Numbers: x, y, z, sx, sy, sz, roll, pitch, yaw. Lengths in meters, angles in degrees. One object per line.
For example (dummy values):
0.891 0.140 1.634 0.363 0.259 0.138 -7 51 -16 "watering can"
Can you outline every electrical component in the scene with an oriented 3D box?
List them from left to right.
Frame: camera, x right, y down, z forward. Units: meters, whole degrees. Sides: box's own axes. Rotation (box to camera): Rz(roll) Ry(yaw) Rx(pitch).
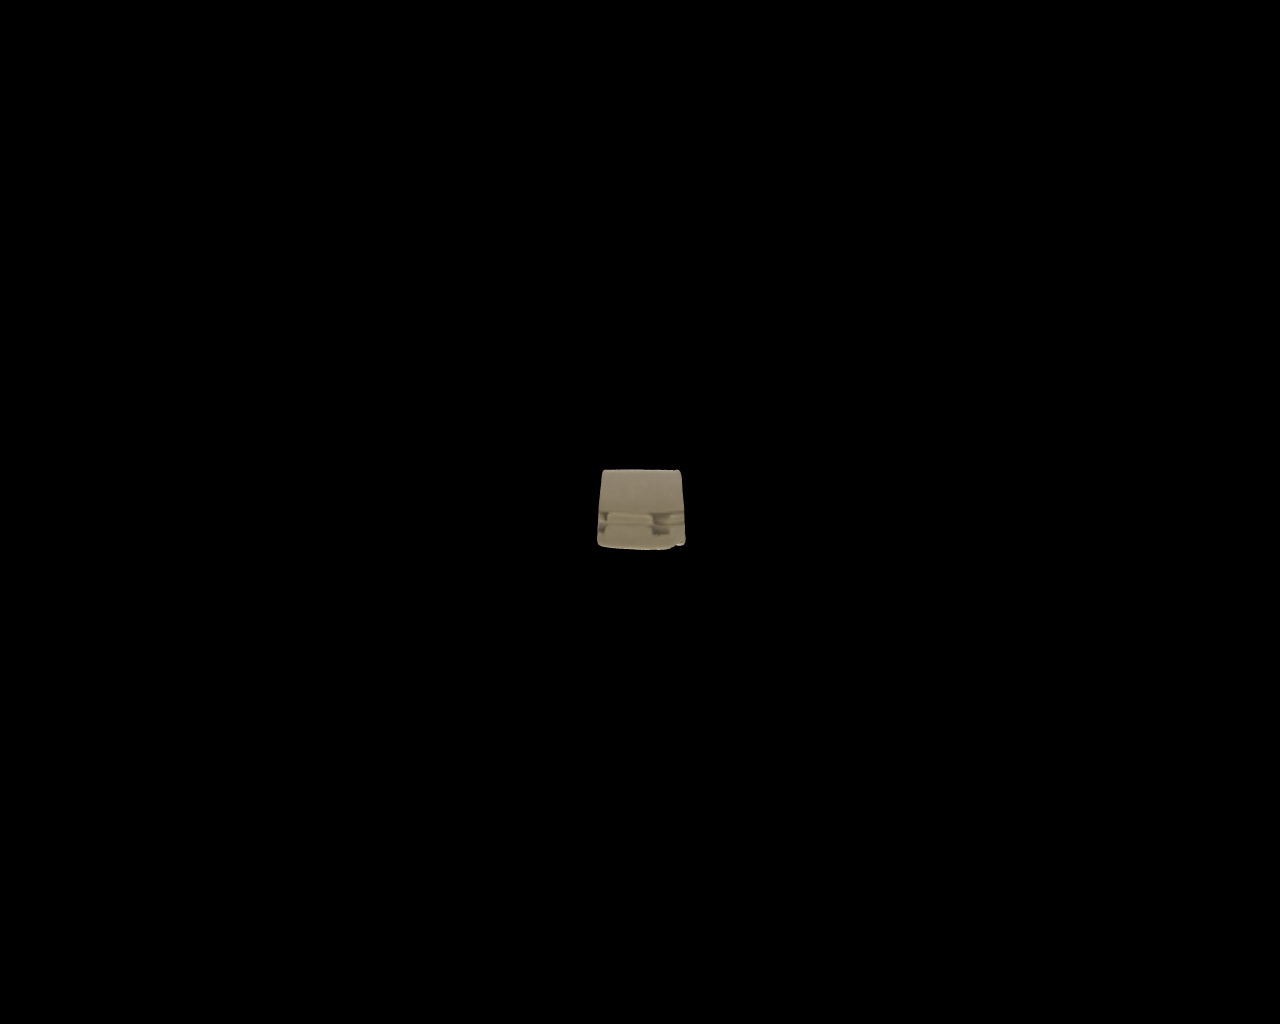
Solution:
0.001 -0.003 0.650 0.055 0.047 0.055 0 2 0 "electrical component"
